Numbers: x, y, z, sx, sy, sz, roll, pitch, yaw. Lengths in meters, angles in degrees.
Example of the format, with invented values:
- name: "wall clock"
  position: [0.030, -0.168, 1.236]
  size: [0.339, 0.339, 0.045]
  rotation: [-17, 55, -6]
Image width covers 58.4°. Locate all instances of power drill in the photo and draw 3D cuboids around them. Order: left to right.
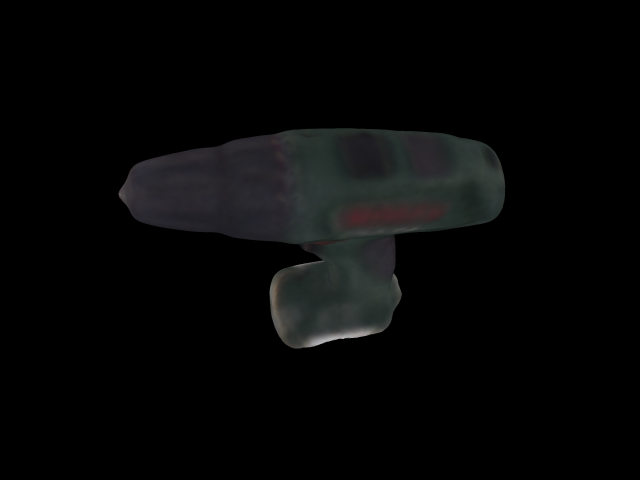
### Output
- name: "power drill"
  position: [0.004, 0.001, 0.400]
  size: [0.229, 0.208, 0.075]
  rotation: [-11, 60, -6]
